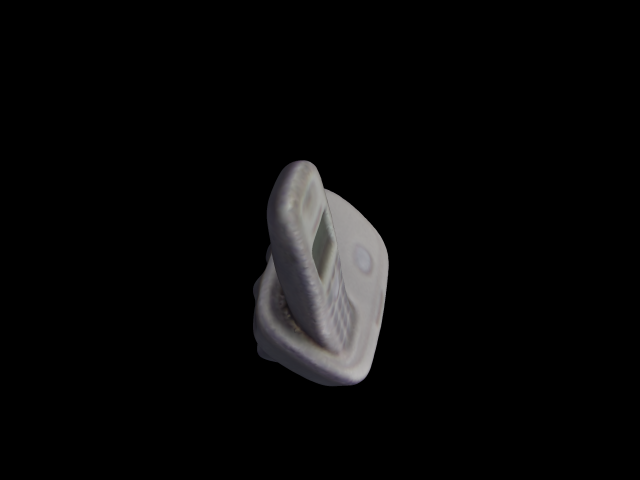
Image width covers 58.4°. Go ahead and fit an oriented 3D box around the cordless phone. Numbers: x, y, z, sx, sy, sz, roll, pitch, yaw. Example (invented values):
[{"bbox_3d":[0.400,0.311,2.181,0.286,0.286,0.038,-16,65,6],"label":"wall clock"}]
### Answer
[{"bbox_3d":[0.004,0.001,0.400,0.094,0.185,0.147,7,50,7],"label":"cordless phone"}]
